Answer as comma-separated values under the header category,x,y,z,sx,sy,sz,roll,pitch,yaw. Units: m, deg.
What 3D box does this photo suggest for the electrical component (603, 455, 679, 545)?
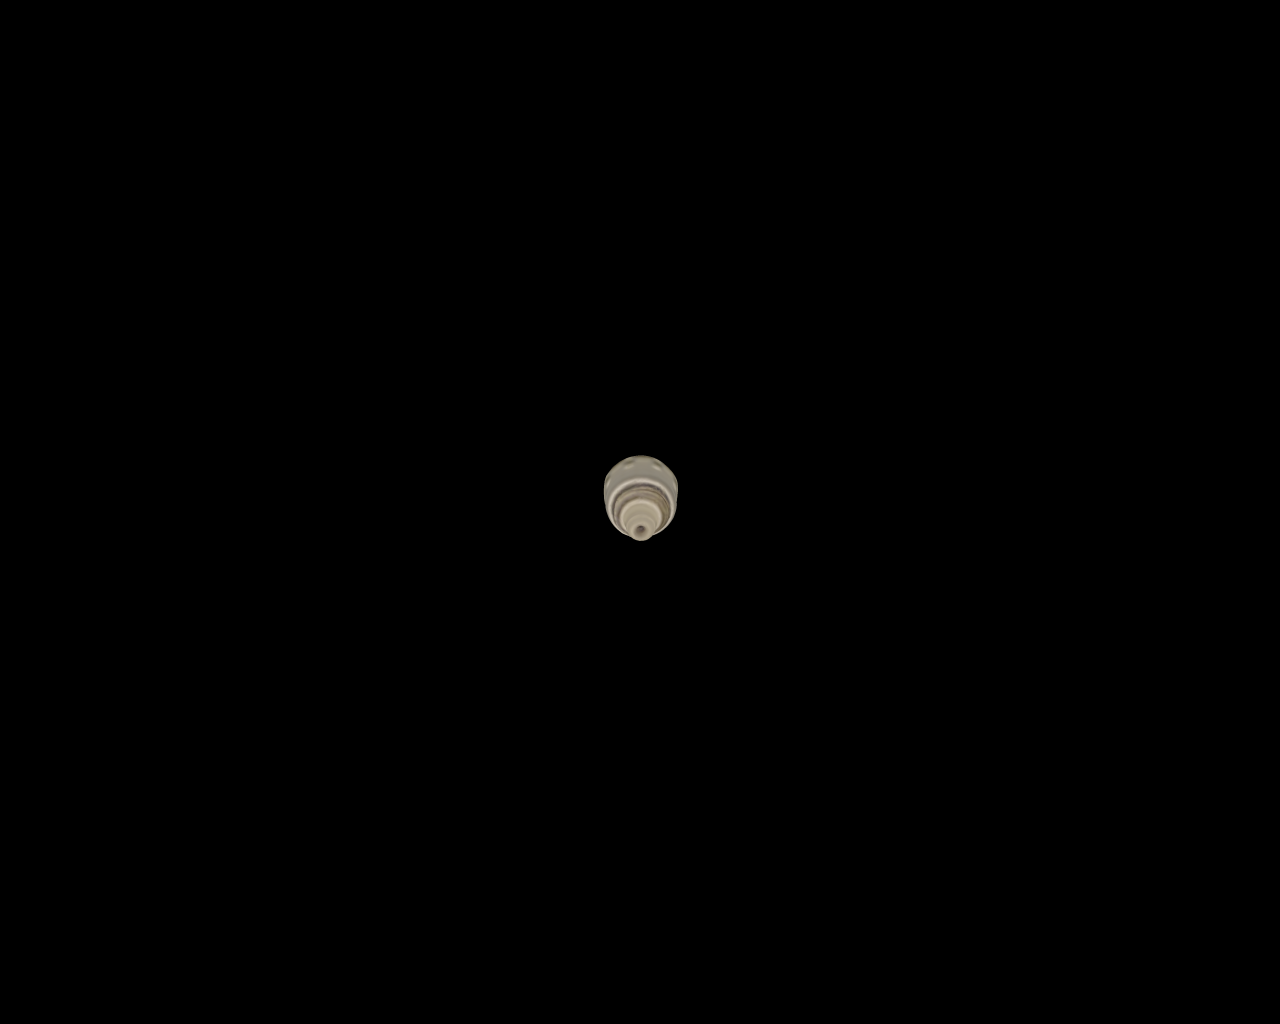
category,x,y,z,sx,sy,sz,roll,pitch,yaw
electrical component,0.001,-0.003,0.650,0.048,0.048,0.062,0,27,0
